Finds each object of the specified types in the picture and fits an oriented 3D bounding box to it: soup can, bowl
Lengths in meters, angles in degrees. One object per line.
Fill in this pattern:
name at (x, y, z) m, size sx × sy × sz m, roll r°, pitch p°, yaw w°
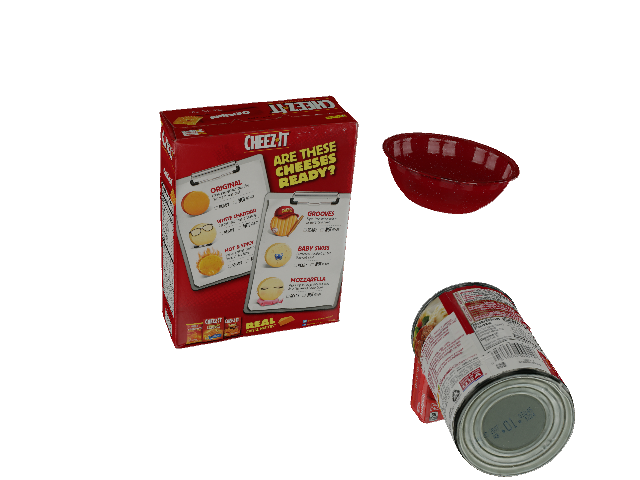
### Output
soup can at (0.095, 0.076, 0.603) m, size 0.068 × 0.068 × 0.102 m, roll 0°, pitch 25°, yaw -9°
bowl at (0.147, -0.074, 1.247) m, size 0.162 × 0.055 × 0.162 m, roll 8°, pitch 24°, yaw -4°

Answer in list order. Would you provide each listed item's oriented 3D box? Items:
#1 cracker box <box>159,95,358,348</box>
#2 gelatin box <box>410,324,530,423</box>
cracker box at (-0.060, -0.017, 0.966) m, size 0.164 × 0.214 × 0.072 m, roll -8°, pitch 33°, yaw -19°
gelatin box at (0.117, 0.100, 0.842) m, size 0.089 × 0.073 × 0.030 m, roll -8°, pitch 30°, yaw -21°
